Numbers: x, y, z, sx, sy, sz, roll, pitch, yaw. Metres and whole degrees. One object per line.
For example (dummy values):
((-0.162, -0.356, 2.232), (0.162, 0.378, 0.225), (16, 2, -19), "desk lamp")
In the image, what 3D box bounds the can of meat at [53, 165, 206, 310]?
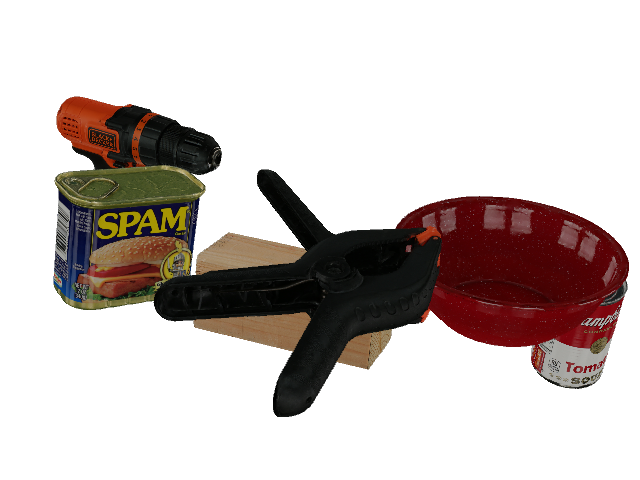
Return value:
((-0.137, -0.003, 0.757), (0.101, 0.084, 0.058), (-7, 28, -34), "can of meat")

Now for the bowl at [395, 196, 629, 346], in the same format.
((0.129, 0.027, 0.747), (0.162, 0.055, 0.162), (2, 28, -1), "bowl")

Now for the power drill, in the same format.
((-0.181, -0.045, 1.080), (0.185, 0.188, 0.057), (18, 32, 24), "power drill")

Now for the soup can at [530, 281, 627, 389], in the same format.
((0.231, 0.075, 0.964), (0.068, 0.102, 0.068), (3, 35, -2), "soup can")

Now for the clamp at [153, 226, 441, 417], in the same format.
((0.008, 0.037, 0.585), (0.171, 0.039, 0.120), (-19, 44, -25), "clamp")

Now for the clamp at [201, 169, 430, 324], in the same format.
((0.000, 0.029, 0.980), (0.210, 0.036, 0.164), (28, 48, 6), "clamp")

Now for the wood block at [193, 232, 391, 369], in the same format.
((-0.028, 0.064, 1.181), (0.206, 0.091, 0.090), (12, 22, 17), "wood block")
